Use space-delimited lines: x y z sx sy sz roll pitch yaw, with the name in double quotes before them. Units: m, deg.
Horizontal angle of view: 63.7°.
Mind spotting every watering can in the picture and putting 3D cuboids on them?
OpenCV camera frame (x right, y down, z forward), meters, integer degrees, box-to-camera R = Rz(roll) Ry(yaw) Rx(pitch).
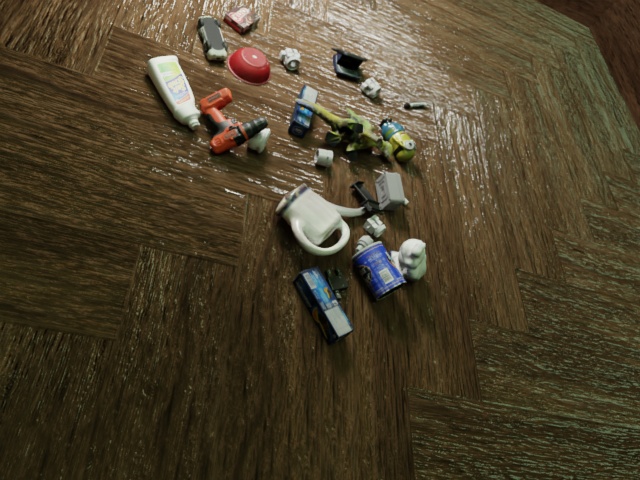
"watering can" 0.005 -0.077 1.526 0.225 0.102 0.354 42 36 2

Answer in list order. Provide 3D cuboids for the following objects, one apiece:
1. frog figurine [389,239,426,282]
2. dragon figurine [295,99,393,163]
"frog figurine" 0.283 0.050 1.545 0.122 0.156 0.141 30 49 -9
"dragon figurine" 0.104 -0.397 1.798 0.408 0.120 0.247 37 26 -9
